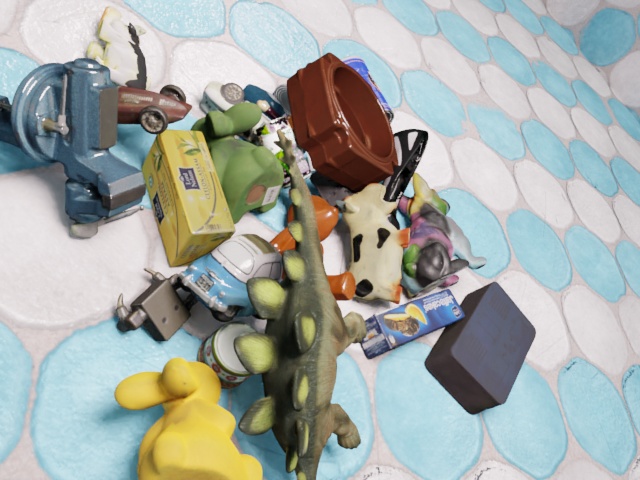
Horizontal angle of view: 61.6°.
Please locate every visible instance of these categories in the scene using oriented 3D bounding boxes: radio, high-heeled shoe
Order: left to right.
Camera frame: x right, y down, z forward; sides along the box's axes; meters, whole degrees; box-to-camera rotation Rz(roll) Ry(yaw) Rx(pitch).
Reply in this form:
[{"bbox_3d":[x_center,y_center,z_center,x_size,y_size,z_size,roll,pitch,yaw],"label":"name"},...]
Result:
[{"bbox_3d":[0.156,-0.085,0.972,0.086,0.145,0.249,38,35,-59],"label":"high-heeled shoe"},{"bbox_3d":[0.291,0.187,0.953,0.131,0.073,0.229,49,46,1],"label":"radio"}]

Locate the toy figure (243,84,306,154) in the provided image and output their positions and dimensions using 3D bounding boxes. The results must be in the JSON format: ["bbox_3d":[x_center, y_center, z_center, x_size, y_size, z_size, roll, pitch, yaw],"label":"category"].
[{"bbox_3d":[-0.078,-0.215,0.963,0.154,0.058,0.064,39,25,-5],"label":"toy figure"}]

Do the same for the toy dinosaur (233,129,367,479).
[{"bbox_3d":[-0.018,0.114,0.639,0.198,0.105,0.471,19,65,-69],"label":"toy dinosaur"}]

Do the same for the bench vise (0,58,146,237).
[{"bbox_3d":[-0.329,-0.122,0.665,0.241,0.223,0.129,19,38,15],"label":"bench vise"}]

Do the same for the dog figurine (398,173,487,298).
[{"bbox_3d":[0.191,-0.016,0.998,0.191,0.108,0.219,-10,63,-37],"label":"dog figurine"}]

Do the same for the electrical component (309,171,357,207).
[{"bbox_3d":[0.036,-0.094,0.969,0.075,0.048,0.119,58,20,8],"label":"electrical component"}]

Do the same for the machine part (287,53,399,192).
[{"bbox_3d":[0.043,-0.197,0.909,0.201,0.087,0.201,21,53,-49],"label":"machine part"}]

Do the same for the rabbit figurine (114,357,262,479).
[{"bbox_3d":[-0.151,0.199,0.587,0.173,0.122,0.162,-101,164,-57],"label":"rabbit figurine"}]

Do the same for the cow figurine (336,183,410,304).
[{"bbox_3d":[0.084,0.003,0.887,0.127,0.085,0.194,6,84,6],"label":"cow figurine"}]

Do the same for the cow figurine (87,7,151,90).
[{"bbox_3d":[-0.309,-0.291,0.844,0.098,0.068,0.167,17,55,-34],"label":"cow figurine"}]

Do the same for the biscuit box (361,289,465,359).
[{"bbox_3d":[0.153,0.135,0.892,0.202,0.063,0.059,-12,70,-40],"label":"biscuit box"}]

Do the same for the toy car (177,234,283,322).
[{"bbox_3d":[-0.104,0.040,0.706,0.109,0.103,0.161,38,11,21],"label":"toy car"}]

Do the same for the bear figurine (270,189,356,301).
[{"bbox_3d":[-0.005,-0.002,0.830,0.120,0.132,0.196,48,46,-28],"label":"bear figurine"}]

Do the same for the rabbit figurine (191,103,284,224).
[{"bbox_3d":[-0.145,-0.130,0.814,0.121,0.159,0.170,-29,65,-35],"label":"rabbit figurine"}]

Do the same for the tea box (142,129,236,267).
[{"bbox_3d":[-0.187,-0.059,0.752,0.068,0.098,0.170,-6,62,-39],"label":"tea box"}]

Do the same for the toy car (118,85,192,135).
[{"bbox_3d":[-0.279,-0.186,0.740,0.202,0.053,0.089,3,36,10],"label":"toy car"}]

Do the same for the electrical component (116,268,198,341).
[{"bbox_3d":[-0.208,0.082,0.681,0.078,0.045,0.102,60,41,-28],"label":"electrical component"}]

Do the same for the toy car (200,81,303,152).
[{"bbox_3d":[-0.113,-0.190,0.910,0.201,0.073,0.056,39,68,-8],"label":"toy car"}]
